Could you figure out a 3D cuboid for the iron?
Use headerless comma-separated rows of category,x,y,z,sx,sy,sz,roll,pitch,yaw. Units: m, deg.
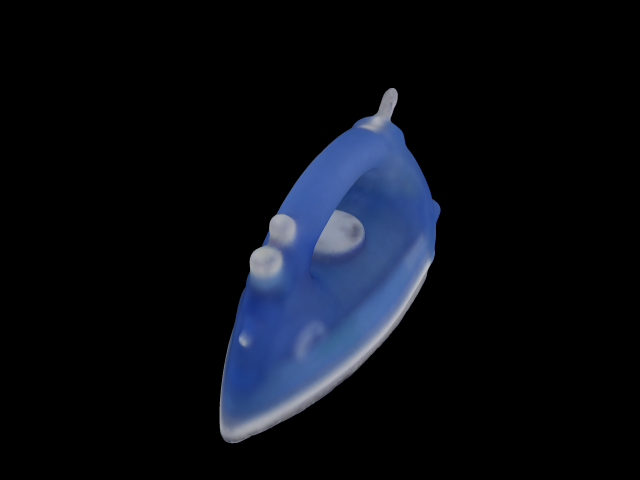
iron,0.004,0.001,0.400,0.118,0.141,0.259,17,41,21
